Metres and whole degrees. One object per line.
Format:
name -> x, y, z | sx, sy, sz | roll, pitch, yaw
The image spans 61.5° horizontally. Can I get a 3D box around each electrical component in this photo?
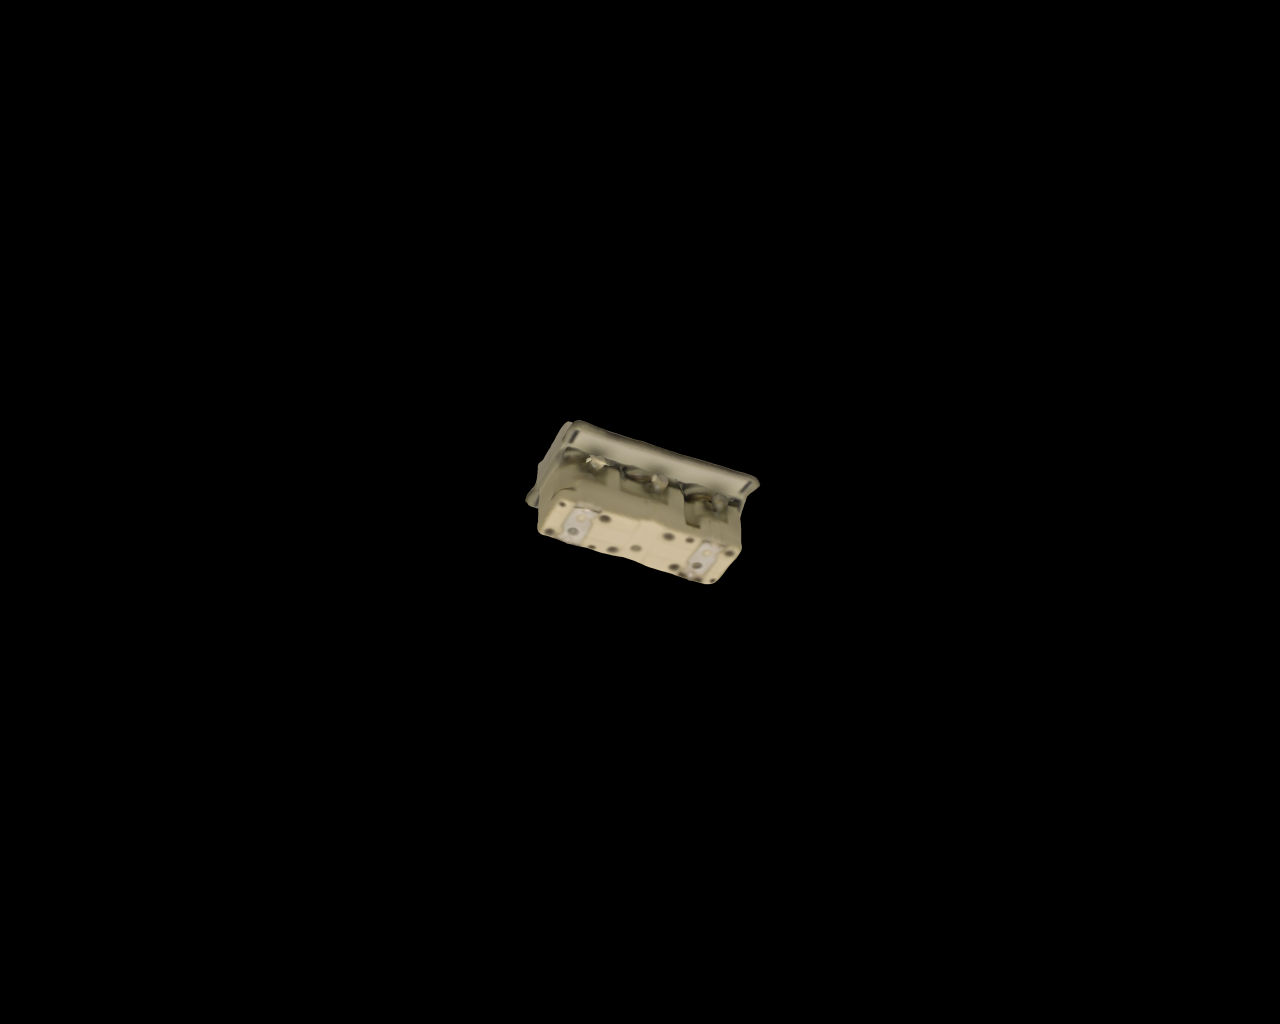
electrical component -> 0.001, -0.003, 0.650 | 0.121, 0.063, 0.078 | 18, -44, -19
